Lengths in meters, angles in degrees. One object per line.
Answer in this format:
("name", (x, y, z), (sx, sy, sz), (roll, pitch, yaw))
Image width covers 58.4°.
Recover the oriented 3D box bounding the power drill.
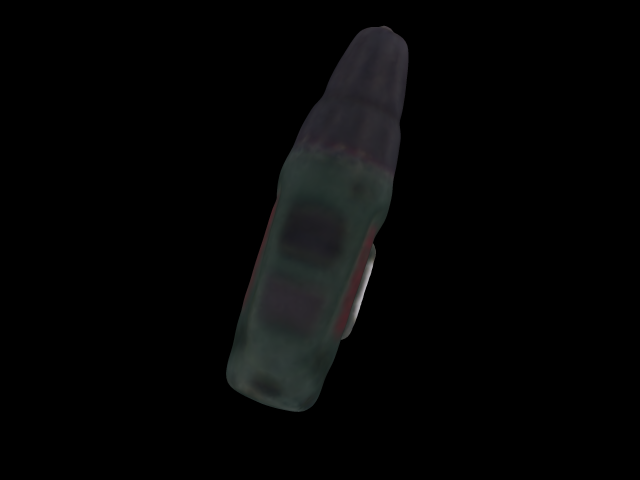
("power drill", (0.004, 0.001, 0.400), (0.075, 0.208, 0.230), (17, 75, 5))
